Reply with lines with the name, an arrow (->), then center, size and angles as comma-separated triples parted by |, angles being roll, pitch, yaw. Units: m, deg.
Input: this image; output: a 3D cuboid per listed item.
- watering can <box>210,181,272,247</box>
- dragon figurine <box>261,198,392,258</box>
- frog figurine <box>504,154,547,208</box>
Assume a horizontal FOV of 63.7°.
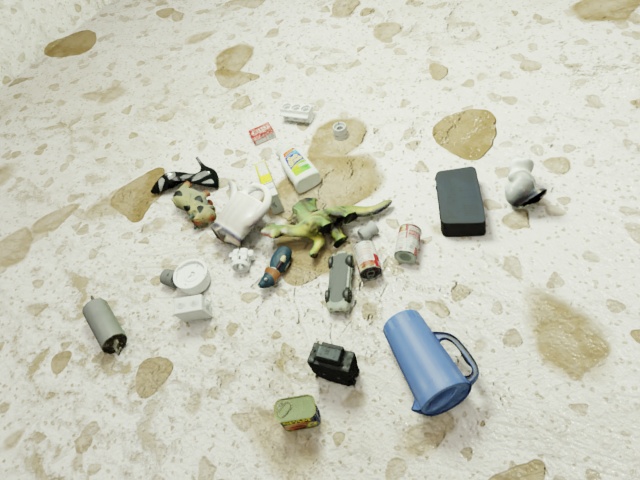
watering can -> -0.275, -0.097, 1.705 | 0.102, 0.226, 0.350 | 41, -11, -32
dragon figurine -> 0.005, -0.083, 1.645 | 0.414, 0.119, 0.246 | -26, 43, -24
frog figurine -> 0.597, -0.183, 1.549 | 0.121, 0.162, 0.137 | -32, -23, 24
